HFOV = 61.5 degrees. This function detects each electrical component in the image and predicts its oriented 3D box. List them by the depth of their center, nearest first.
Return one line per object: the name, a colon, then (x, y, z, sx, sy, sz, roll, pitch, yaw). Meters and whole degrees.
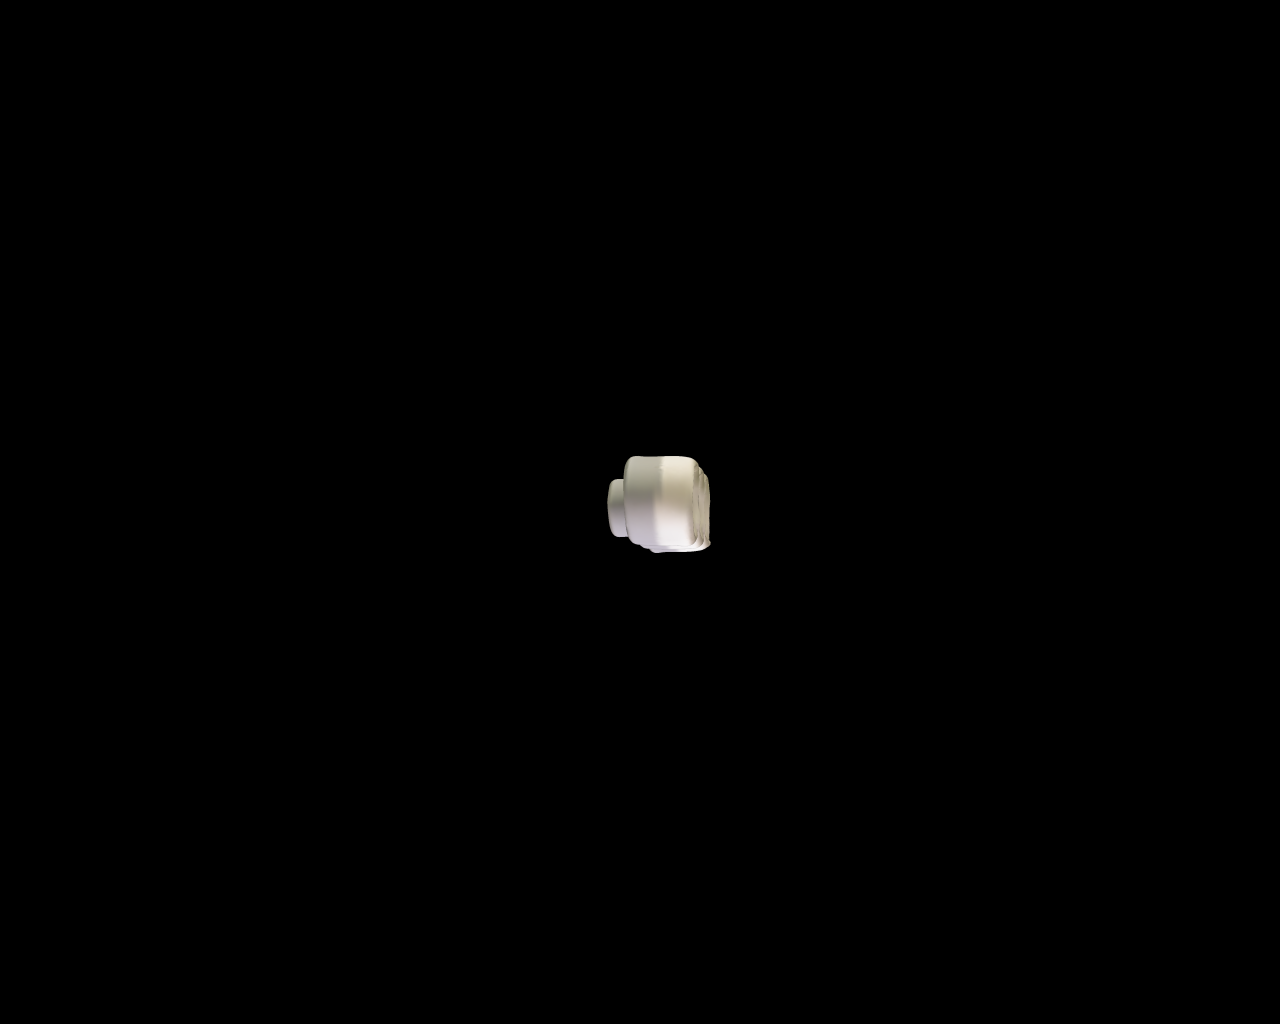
electrical component: (0.001, -0.003, 0.650, 0.074, 0.052, 0.138, -1, -4, 8)
